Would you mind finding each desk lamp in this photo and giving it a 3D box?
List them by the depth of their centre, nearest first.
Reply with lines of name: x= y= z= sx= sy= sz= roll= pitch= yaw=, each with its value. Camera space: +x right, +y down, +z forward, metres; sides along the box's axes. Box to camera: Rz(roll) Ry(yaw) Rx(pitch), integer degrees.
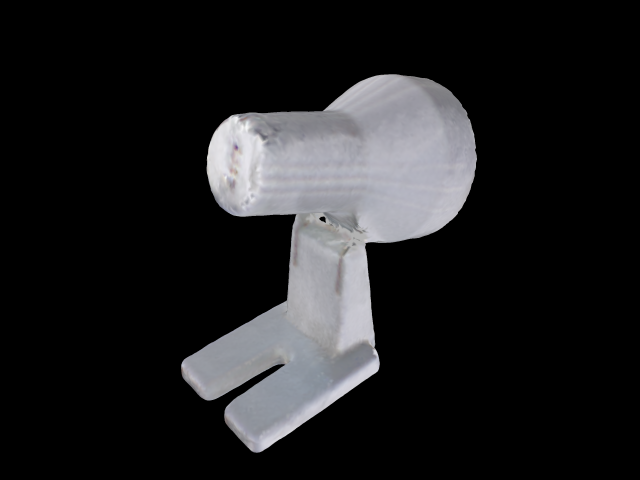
desk lamp: x=0.004 y=0.001 z=0.400 sx=0.204 sy=0.214 sz=0.117 roll=-27 pitch=41 yaw=-35
